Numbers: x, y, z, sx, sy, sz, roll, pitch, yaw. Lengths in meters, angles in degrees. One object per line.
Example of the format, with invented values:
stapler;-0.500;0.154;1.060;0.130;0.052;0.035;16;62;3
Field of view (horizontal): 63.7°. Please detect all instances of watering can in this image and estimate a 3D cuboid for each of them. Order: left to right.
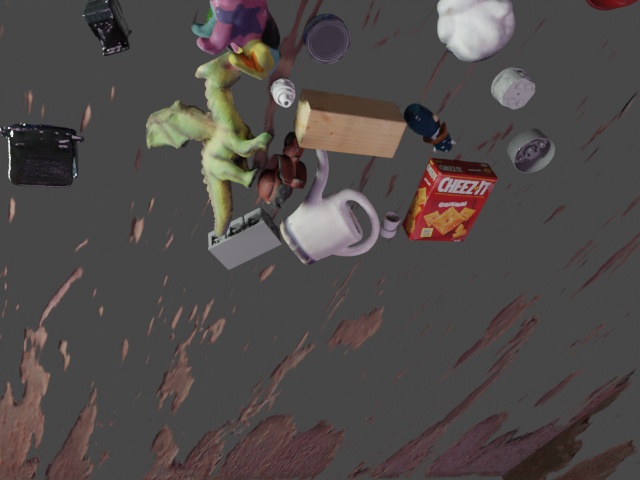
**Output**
watering can;0.004;-0.061;1.206;0.223;0.106;0.341;-28;132;12

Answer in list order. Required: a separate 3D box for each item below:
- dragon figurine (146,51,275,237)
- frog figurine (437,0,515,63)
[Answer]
dragon figurine;-0.234;-0.186;1.050;0.242;0.125;0.402;25;122;-12
frog figurine;0.282;-0.412;0.943;0.137;0.125;0.156;-9;150;20
